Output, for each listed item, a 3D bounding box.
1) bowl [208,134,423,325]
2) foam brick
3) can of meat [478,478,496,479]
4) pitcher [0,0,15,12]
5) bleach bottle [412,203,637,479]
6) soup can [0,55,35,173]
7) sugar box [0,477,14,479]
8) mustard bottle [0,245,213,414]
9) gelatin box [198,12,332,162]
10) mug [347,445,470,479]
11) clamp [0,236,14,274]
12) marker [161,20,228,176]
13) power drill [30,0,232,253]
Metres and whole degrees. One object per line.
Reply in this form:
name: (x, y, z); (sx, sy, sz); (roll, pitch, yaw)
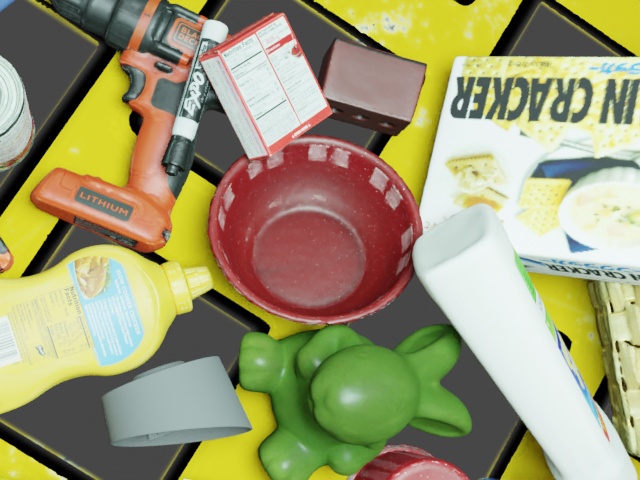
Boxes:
bowl: (-0.005, 0.001, 0.812); (0.162, 0.055, 0.162); (3, 61, -6)
foam brick: (0.038, -0.121, 0.854); (0.078, 0.053, 0.051); (14, 79, -8)
can of meat: (0.140, 0.233, 0.808); (0.057, 0.084, 0.102); (19, 79, -9)
pitcher: (-0.254, -0.240, 0.781); (0.242, 0.149, 0.145); (-45, 108, -11)
bleach bottle: (0.158, 0.100, 0.764); (0.068, 0.102, 0.251); (-31, 103, 11)
soup can: (-0.242, -0.091, 0.766); (0.068, 0.102, 0.068); (2, 82, -11)
sugar box: (-0.168, 0.219, 0.722); (0.176, 0.048, 0.093); (8, 107, 8)
mustard bottle: (-0.171, 0.056, 0.783); (0.191, 0.058, 0.096); (-18, 87, -13)
gelatin box: (-0.040, -0.115, 0.796); (0.073, 0.030, 0.089); (-39, 110, -35)
mug: (0.074, 0.214, 0.799); (0.093, 0.082, 0.117); (-17, 86, -14)
clamp: (-0.323, -0.028, 0.773); (0.210, 0.036, 0.164); (13, 84, -8)
marker: (-0.093, -0.104, 0.786); (0.020, 0.020, 0.121); (17, 77, -9)
power drill: (-0.147, -0.098, 0.809); (0.184, 0.057, 0.187); (24, 78, -7)
